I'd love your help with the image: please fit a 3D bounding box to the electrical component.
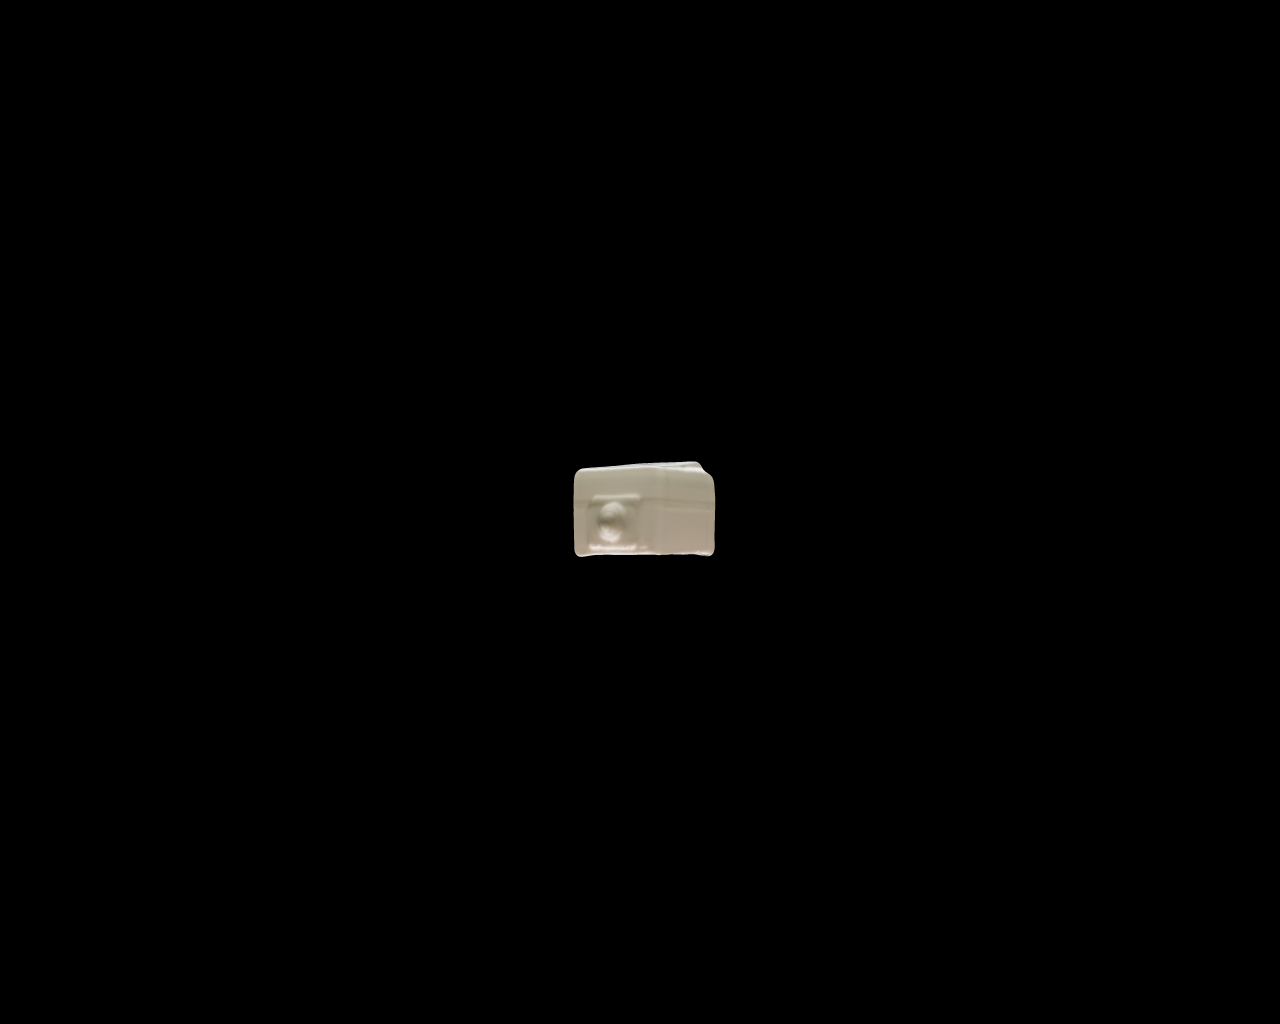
[{"bbox_3d":[0.001,-0.003,0.650,0.062,0.061,0.096,-1,-2,28],"label":"electrical component"}]
